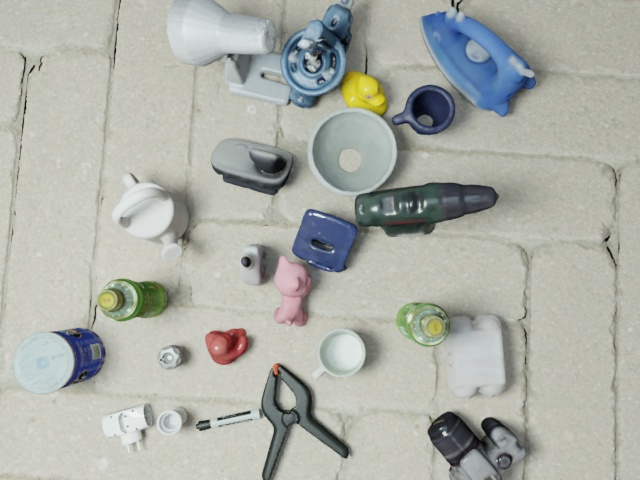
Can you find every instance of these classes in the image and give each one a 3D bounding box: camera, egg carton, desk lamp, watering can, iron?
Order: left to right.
[{"bbox_3d":[-0.297,-0.045,1.013,0.173,0.194,0.101,35,86,3],"label":"watering can"},{"bbox_3d":[-0.150,-0.346,1.031,0.203,0.213,0.118,13,85,2],"label":"desk lamp"},{"bbox_3d":[0.271,0.368,1.019,0.143,0.101,0.137,-41,86,-3],"label":"camera"},{"bbox_3d":[0.283,0.213,1.050,0.107,0.069,0.150,-5,85,0],"label":"egg carton"},{"bbox_3d":[0.290,-0.358,1.068,0.258,0.141,0.119,43,86,4],"label":"iron"}]

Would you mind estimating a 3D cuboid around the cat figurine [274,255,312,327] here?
[{"bbox_3d":[-0.051,0.095,1.037,0.067,0.118,0.128,5,85,1],"label":"cat figurine"}]

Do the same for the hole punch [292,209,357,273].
[{"bbox_3d":[0.010,0.004,1.059,0.108,0.091,0.101,21,85,2],"label":"hole punch"}]

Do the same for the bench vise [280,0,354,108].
[{"bbox_3d":[-0.007,-0.362,1.030,0.121,0.219,0.207,9,85,1],"label":"bench vise"}]

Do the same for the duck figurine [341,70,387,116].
[{"bbox_3d":[0.086,-0.286,1.089,0.077,0.086,0.104,-42,86,-3],"label":"duck figurine"}]

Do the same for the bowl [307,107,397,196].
[{"bbox_3d":[0.060,-0.160,1.083,0.167,0.075,0.167,0,85,0],"label":"bowl"}]

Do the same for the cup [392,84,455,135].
[{"bbox_3d":[0.188,-0.230,1.079,0.118,0.095,0.092,-18,85,-1],"label":"cup"}]

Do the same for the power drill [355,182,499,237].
[{"bbox_3d":[0.173,-0.055,1.006,0.229,0.208,0.076,-5,84,0],"label":"power drill"}]

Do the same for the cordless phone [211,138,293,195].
[{"bbox_3d":[-0.127,-0.149,1.027,0.147,0.185,0.094,11,85,2],"label":"cordless phone"}]

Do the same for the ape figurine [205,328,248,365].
[{"bbox_3d":[-0.175,0.192,1.041,0.078,0.092,0.076,28,85,3],"label":"ape figurine"}]

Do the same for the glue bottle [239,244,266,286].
[{"bbox_3d":[-0.122,0.041,1.015,0.037,0.173,0.078,4,84,1],"label":"glue bottle"}]
